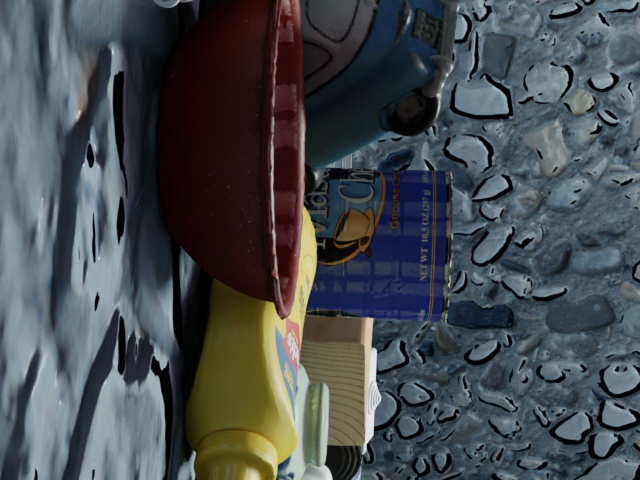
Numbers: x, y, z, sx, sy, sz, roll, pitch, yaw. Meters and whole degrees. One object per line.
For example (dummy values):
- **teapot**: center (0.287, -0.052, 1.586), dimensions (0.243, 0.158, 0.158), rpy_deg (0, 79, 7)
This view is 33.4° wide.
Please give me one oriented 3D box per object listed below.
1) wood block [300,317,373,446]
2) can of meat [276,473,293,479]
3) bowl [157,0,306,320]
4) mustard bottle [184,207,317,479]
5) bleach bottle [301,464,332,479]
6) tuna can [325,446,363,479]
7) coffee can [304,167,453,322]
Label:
- **wood block**: center (-0.004, 0.063, 0.850), dimensions (0.206, 0.090, 0.091), rpy_deg (-80, 171, -62)
- **can of meat**: center (-0.039, 0.179, 0.549), dimensions (0.084, 0.057, 0.102), rpy_deg (-86, -173, -76)
- **bowl**: center (-0.039, -0.045, 0.495), dimensions (0.162, 0.055, 0.162), rpy_deg (2, 89, -86)
- **mustard bottle**: center (-0.037, 0.063, 0.575), dimensions (0.191, 0.058, 0.096), rpy_deg (-84, 175, -47)
- **bleach bottle**: center (-0.036, 0.234, 0.660), dimensions (0.250, 0.068, 0.102), rpy_deg (-67, 157, -74)
- **tuna can**: center (-0.009, 0.182, 0.853), dimensions (0.086, 0.086, 0.034), rpy_deg (-83, 175, -53)
- **coffee can**: center (0.016, 0.002, 0.716), dimensions (0.103, 0.140, 0.103), rpy_deg (3, 89, -86)
